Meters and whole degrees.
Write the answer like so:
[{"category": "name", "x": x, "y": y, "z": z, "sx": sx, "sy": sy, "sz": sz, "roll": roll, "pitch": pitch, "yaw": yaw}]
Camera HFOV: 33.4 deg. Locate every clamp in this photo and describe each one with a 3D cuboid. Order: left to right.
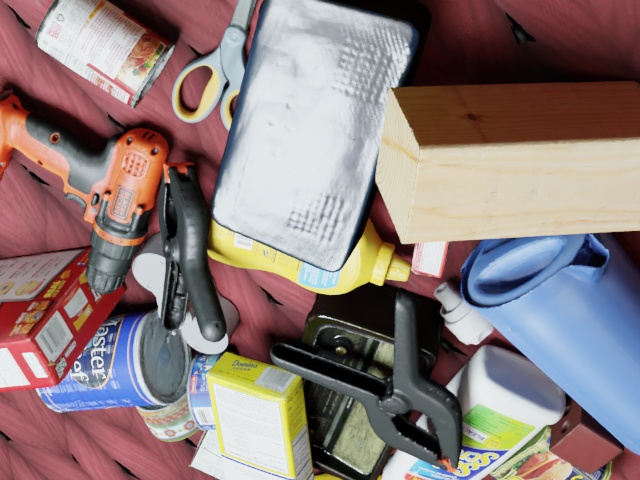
[{"category": "clamp", "x": -0.121, "y": 0.015, "z": 0.997, "sx": 0.120, "sy": 0.039, "sz": 0.171, "roll": 15, "pitch": 112, "yaw": 53}, {"category": "clamp", "x": 0.061, "y": 0.145, "z": 1.013, "sx": 0.165, "sy": 0.036, "sz": 0.210, "roll": -19, "pitch": 118, "yaw": 31}]

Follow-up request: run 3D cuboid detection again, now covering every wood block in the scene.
[{"category": "wood block", "x": 0.157, "y": -0.063, "z": 0.826, "sx": 0.206, "sy": 0.091, "sz": 0.090, "roll": -3, "pitch": 129, "yaw": -12}]

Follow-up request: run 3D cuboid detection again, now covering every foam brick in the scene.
[{"category": "foam brick", "x": 0.260, "y": 0.177, "z": 1.037, "sx": 0.051, "sy": 0.078, "sz": 0.053, "roll": 31, "pitch": 130, "yaw": -8}]

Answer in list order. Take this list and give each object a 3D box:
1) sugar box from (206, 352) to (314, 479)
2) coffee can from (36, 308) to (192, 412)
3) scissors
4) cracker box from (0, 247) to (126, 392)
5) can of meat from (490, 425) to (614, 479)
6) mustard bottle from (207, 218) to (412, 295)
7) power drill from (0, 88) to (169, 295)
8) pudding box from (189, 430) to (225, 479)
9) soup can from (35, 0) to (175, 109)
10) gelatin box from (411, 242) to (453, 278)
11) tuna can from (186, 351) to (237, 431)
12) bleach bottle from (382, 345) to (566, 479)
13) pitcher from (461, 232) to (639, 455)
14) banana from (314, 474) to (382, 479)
[{"category": "sugar box", "x": -0.058, "y": 0.204, "z": 1.101, "sx": 0.093, "sy": 0.048, "sz": 0.176, "roll": 14, "pitch": 131, "yaw": 26}, {"category": "coffee can", "x": -0.225, "y": 0.132, "z": 1.156, "sx": 0.140, "sy": 0.102, "sz": 0.103, "roll": -8, "pitch": 123, "yaw": 25}, {"category": "scissors", "x": -0.060, "y": -0.162, "z": 0.928, "sx": 0.096, "sy": 0.016, "sz": 0.202, "roll": 36, "pitch": 130, "yaw": -11}, {"category": "cracker box", "x": -0.335, "y": 0.088, "z": 1.122, "sx": 0.214, "sy": 0.164, "sz": 0.072, "roll": -8, "pitch": 121, "yaw": 25}, {"category": "can of meat", "x": 0.236, "y": 0.231, "z": 1.102, "sx": 0.084, "sy": 0.057, "sz": 0.102, "roll": 38, "pitch": 129, "yaw": -8}, {"category": "mustard bottle", "x": -0.006, "y": 0.001, "z": 1.007, "sx": 0.191, "sy": 0.058, "sz": 0.096, "roll": 18, "pitch": 121, "yaw": 5}, {"category": "power drill", "x": -0.252, "y": -0.051, "z": 1.041, "sx": 0.187, "sy": 0.057, "sz": 0.185, "roll": 23, "pitch": 116, "yaw": -1}, {"category": "pudding box", "x": -0.093, "y": 0.238, "z": 1.235, "sx": 0.090, "sy": 0.039, "sz": 0.114, "roll": 26, "pitch": 129, "yaw": -1}, {"category": "soup can", "x": -0.188, "y": -0.171, "z": 0.933, "sx": 0.102, "sy": 0.068, "sz": 0.069, "roll": 33, "pitch": 130, "yaw": -7}, {"category": "gelatin box", "x": 0.106, "y": -0.022, "z": 0.940, "sx": 0.030, "sy": 0.073, "sz": 0.089, "roll": 15, "pitch": 130, "yaw": 9}, {"category": "tuna can", "x": -0.110, "y": 0.162, "z": 1.151, "sx": 0.034, "sy": 0.086, "sz": 0.086, "roll": -5, "pitch": 124, "yaw": 20}, {"category": "bleach bottle", "x": 0.142, "y": 0.217, "z": 1.105, "sx": 0.102, "sy": 0.068, "sz": 0.251, "roll": 25, "pitch": 128, "yaw": -9}, {"category": "pitcher", "x": 0.242, "y": 0.081, "z": 0.949, "sx": 0.145, "sy": 0.149, "sz": 0.242, "roll": -37, "pitch": 112, "yaw": 21}, {"category": "banana", "x": 0.048, "y": 0.293, "z": 1.232, "sx": 0.198, "sy": 0.037, "sz": 0.069, "roll": -8, "pitch": 143, "yaw": 27}]
